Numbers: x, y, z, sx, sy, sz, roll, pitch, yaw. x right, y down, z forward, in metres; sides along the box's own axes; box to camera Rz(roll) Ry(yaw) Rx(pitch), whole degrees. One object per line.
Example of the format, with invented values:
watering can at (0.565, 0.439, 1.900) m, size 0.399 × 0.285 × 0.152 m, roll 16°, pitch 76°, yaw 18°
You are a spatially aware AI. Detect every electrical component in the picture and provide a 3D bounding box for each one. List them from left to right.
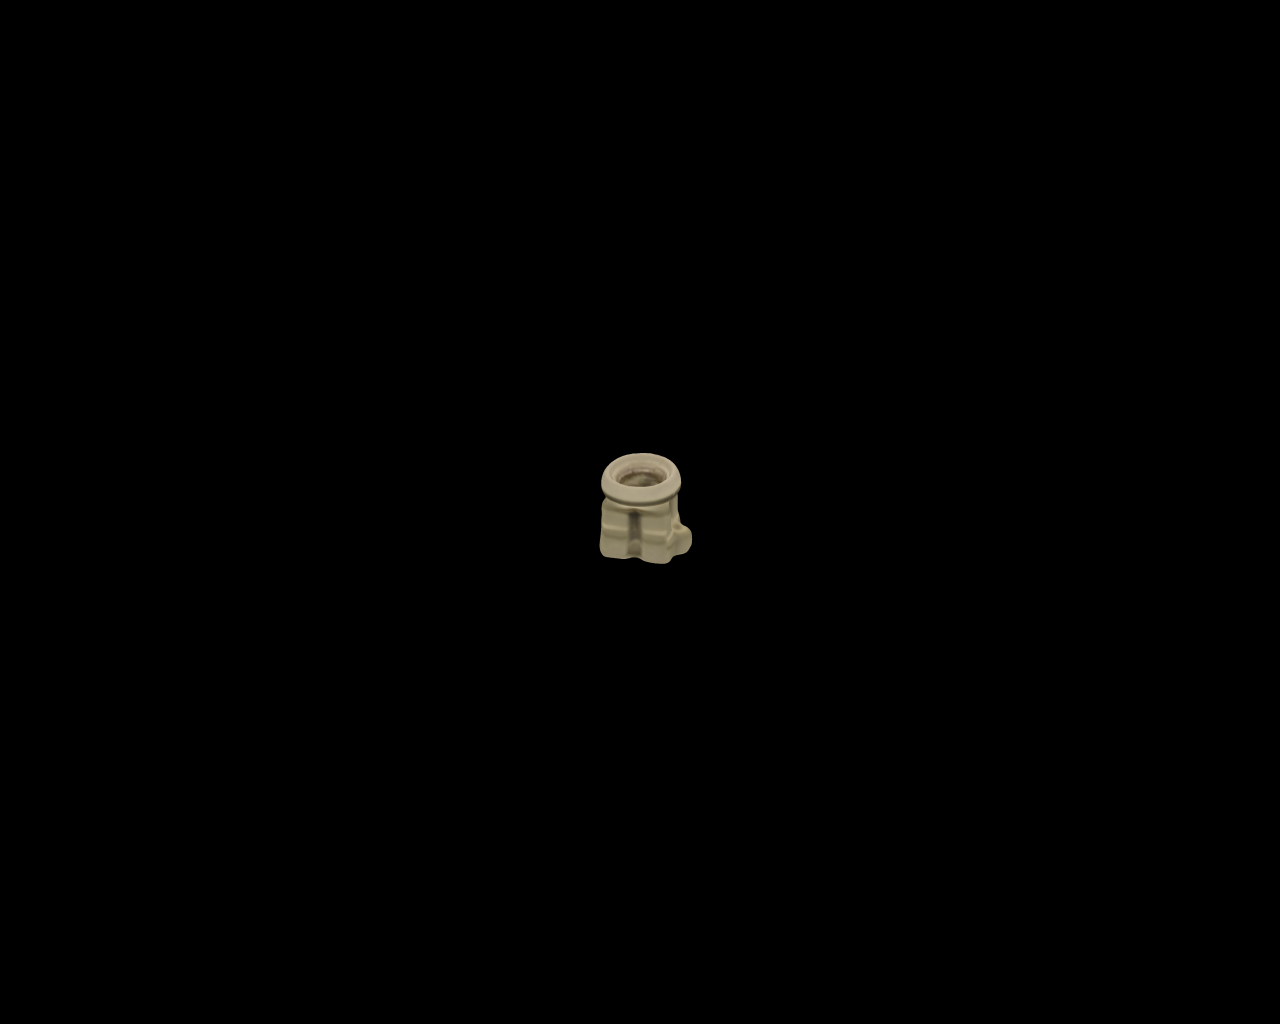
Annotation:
electrical component at (0.001, -0.003, 0.650) m, size 0.066 × 0.055 × 0.048 m, roll 6°, pitch 32°, yaw 9°
